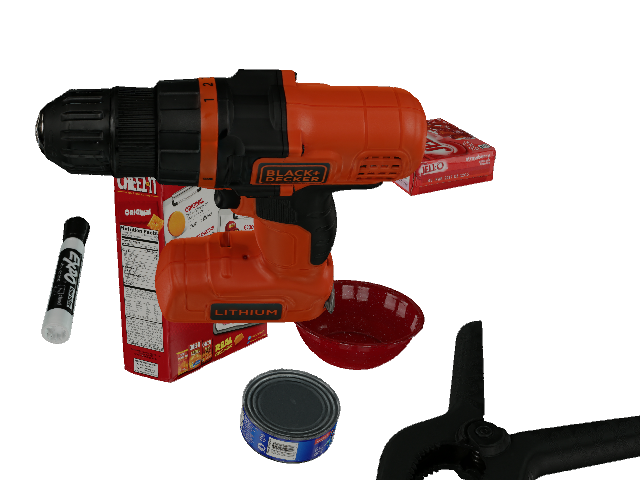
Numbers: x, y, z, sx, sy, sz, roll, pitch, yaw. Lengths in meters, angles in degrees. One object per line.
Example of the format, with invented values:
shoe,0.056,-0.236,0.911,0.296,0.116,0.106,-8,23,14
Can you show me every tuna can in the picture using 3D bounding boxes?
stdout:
tuna can,-0.027,0.153,0.932,0.086,0.034,0.086,7,35,-5

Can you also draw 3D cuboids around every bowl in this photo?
bowl,0.040,0.106,1.259,0.162,0.055,0.162,4,24,-2

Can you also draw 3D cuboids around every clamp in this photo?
clamp,0.098,0.127,0.676,0.209,0.036,0.165,-26,39,-31

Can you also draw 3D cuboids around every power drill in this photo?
power drill,-0.050,-0.017,0.565,0.184,0.057,0.188,1,-28,-8

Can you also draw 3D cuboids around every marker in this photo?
marker,-0.176,0.024,0.744,0.020,0.020,0.121,0,39,-4

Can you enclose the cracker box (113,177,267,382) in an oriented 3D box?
cracker box,-0.126,0.013,1.060,0.072,0.214,0.163,7,16,32

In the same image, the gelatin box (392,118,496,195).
gelatin box,0.083,-0.068,0.837,0.073,0.030,0.089,-10,26,-21
